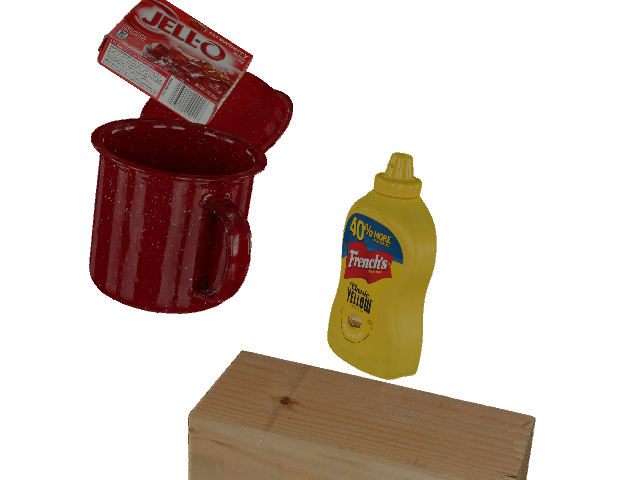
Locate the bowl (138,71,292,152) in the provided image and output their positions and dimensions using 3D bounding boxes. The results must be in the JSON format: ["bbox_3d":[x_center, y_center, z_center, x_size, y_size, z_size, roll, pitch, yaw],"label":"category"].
[{"bbox_3d":[-0.109,-0.110,0.961,0.162,0.055,0.162,-20,33,13],"label":"bowl"}]

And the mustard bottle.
[{"bbox_3d":[0.057,0.018,0.934,0.058,0.192,0.096,-5,21,-36],"label":"mustard bottle"}]

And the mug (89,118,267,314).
[{"bbox_3d":[-0.073,-0.008,0.568,0.093,0.081,0.117,-9,29,-39],"label":"mug"}]

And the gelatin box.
[{"bbox_3d":[-0.101,-0.128,0.745,0.089,0.030,0.073,33,40,-5],"label":"gelatin box"}]

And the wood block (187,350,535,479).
[{"bbox_3d":[0.026,0.150,0.697,0.206,0.090,0.090,11,27,17],"label":"wood block"}]
